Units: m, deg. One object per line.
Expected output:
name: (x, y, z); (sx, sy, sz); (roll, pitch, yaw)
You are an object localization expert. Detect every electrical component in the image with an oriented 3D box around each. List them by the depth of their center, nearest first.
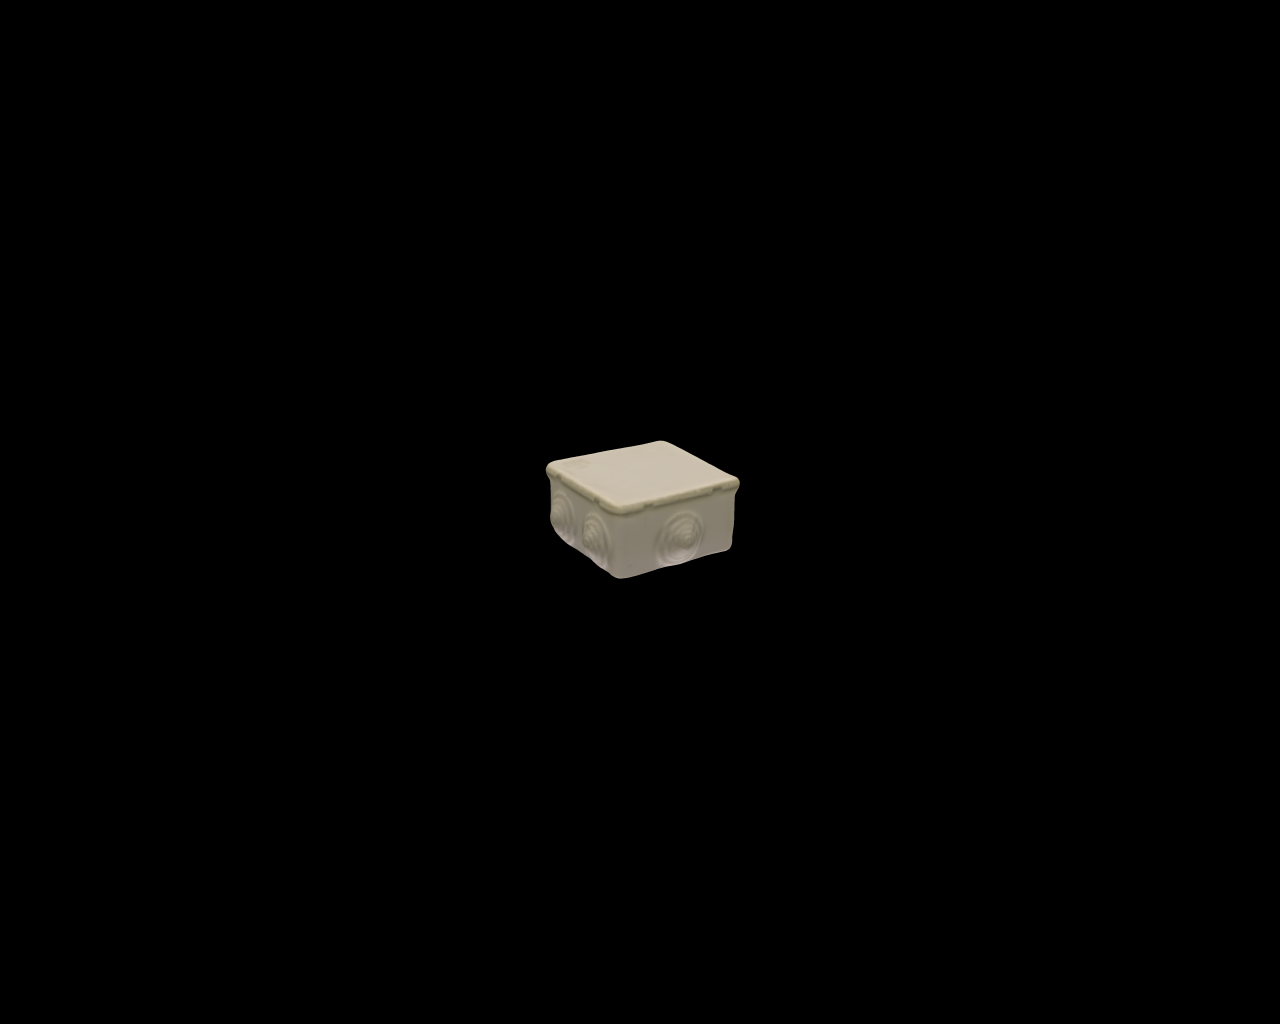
electrical component: (0.001, -0.003, 0.650); (0.100, 0.048, 0.100); (-13, 26, -29)
